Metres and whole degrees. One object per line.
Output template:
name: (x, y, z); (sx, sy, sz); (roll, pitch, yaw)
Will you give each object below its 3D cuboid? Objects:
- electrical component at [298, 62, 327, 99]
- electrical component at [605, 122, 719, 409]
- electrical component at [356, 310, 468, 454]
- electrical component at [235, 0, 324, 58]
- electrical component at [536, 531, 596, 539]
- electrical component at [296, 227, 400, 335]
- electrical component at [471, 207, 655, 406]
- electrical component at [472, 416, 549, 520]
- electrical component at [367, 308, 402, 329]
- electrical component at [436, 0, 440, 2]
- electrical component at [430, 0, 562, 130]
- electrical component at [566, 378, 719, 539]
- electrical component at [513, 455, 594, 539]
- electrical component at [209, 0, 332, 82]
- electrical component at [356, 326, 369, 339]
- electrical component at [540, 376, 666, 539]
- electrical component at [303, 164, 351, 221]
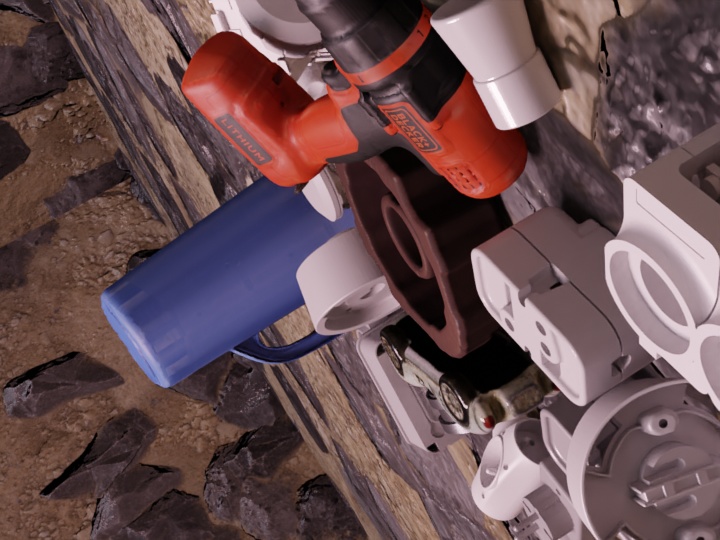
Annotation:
electrical component: (-0.033, -0.138, 0.819); (0.062, 0.043, 0.043); (49, 164, 48)
electrical component: (0.159, 0.027, 0.376); (0.150, 0.062, 0.089); (50, 165, 39)
electrical component: (0.056, 0.091, 0.924); (0.113, 0.078, 0.057); (62, 165, -11)
electrical component: (-0.039, -0.175, 0.669); (0.080, 0.080, 0.051); (59, 174, 2)
electrical component: (0.159, 0.197, 0.841); (0.081, 0.043, 0.043); (56, 168, 19)
electrical component: (0.000, 0.000, 0.875); (0.060, 0.108, 0.108); (63, 170, 18)
electrical component: (0.110, 0.015, 0.558); (0.095, 0.059, 0.053); (50, 165, 39)
electrical component: (0.120, 0.139, 0.828); (0.079, 0.044, 0.077); (-84, 16, -46)
electrical component: (0.017, 0.016, 0.955); (0.066, 0.055, 0.048); (64, 168, -21)
electrical component: (0.023, -0.167, 0.519); (0.078, 0.040, 0.040); (61, 168, -5)
electrical component: (0.067, -0.099, 0.505); (0.065, 0.044, 0.044); (59, 169, -21)
electrical component: (0.150, 0.098, 0.511); (0.099, 0.099, 0.064); (60, 175, -4)
electrical component: (0.141, 0.167, 0.760); (0.047, 0.077, 0.065); (53, 166, 35)
electrical component: (-0.072, -0.193, 0.765); (0.079, 0.063, 0.121); (3, 135, 25)
electrical component: (0.034, 0.063, 1.000); (0.078, 0.057, 0.058); (44, 161, 52)
electrical component: (0.153, 0.104, 0.596); (0.095, 0.059, 0.053); (50, 165, 39)
electrical component: (-0.024, -0.085, 0.891); (0.080, 0.051, 0.080); (56, 168, 19)
